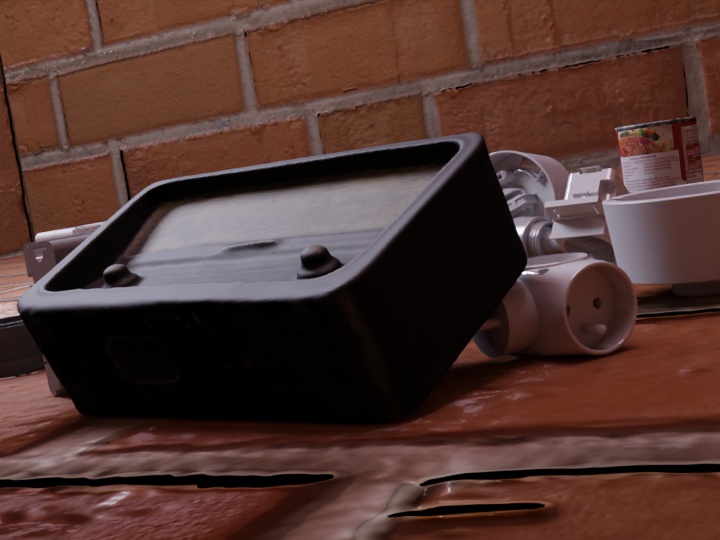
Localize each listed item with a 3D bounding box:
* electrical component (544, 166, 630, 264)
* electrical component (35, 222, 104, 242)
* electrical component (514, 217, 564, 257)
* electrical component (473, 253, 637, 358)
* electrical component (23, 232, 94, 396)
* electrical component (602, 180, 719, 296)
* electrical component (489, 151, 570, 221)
[{"bbox_3d":[0.175,-0.038,0.800,0.042,0.063,0.081,-6,-35,34],"label":"electrical component"},{"bbox_3d":[-0.230,-0.002,1.019,0.062,0.089,0.150,-6,6,31],"label":"electrical component"},{"bbox_3d":[0.142,-0.021,0.852,0.043,0.043,0.062,-13,8,-39],"label":"electrical component"},{"bbox_3d":[0.078,0.020,0.520,0.079,0.044,0.077,-11,6,-26],"label":"electrical component"},{"bbox_3d":[-0.152,0.024,0.623,0.056,0.089,0.050,-13,7,-35],"label":"electrical component"},{"bbox_3d":[0.200,-0.018,0.626,0.108,0.060,0.108,-9,5,1],"label":"electrical component"},{"bbox_3d":[0.135,-0.053,0.922,0.064,0.099,0.099,-5,2,-39],"label":"electrical component"}]
